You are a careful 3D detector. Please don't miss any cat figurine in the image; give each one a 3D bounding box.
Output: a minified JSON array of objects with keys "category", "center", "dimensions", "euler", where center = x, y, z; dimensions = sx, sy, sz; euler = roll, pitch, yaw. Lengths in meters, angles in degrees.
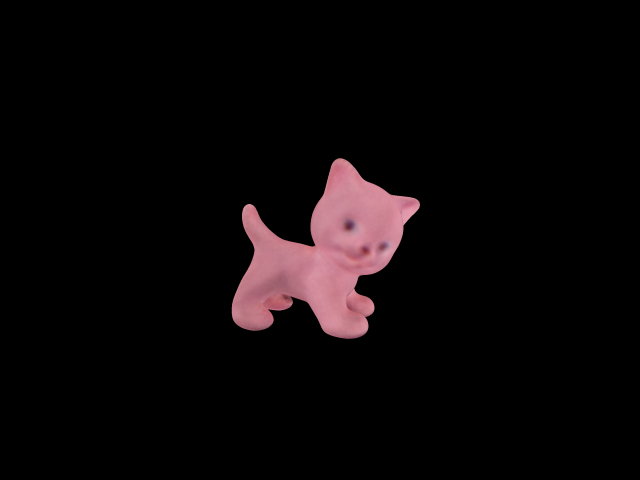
[{"category":"cat figurine","center":[0.004,0.001,0.400],"dimensions":[0.127,0.118,0.067],"euler":[2,12,11]}]
